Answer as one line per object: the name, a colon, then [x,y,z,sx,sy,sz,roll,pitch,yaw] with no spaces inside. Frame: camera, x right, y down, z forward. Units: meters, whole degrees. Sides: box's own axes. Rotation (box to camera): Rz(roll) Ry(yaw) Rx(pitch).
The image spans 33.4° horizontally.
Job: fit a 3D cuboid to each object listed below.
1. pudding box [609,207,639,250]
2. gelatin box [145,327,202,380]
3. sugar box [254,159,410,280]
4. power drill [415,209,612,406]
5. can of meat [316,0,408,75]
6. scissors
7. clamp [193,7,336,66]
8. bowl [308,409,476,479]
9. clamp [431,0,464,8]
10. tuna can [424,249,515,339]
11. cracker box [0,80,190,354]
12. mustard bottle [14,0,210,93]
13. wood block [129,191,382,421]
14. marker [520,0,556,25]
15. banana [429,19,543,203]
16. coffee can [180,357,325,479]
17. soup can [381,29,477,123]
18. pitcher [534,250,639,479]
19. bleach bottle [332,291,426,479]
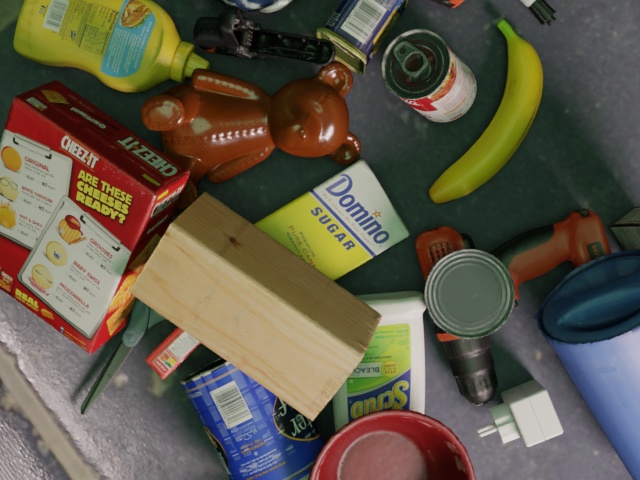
pudding box: [0.331,0.012,1.032,0.039,0.113,0.090,-32,91,-1]
gelatin box: [-0.133,0.099,1.067,0.073,0.089,0.030,-43,91,3]
sugar box: [-0.007,0.001,1.081,0.176,0.048,0.093,-32,91,4]
power drill: [0.203,0.058,1.067,0.187,0.057,0.184,-17,94,2]
can of meat: [0.043,-0.216,1.045,0.057,0.102,0.084,35,91,1]
scissors: [-0.202,0.081,1.106,0.202,0.016,0.096,-41,88,3]
clamp: [-0.063,-0.193,1.031,0.120,0.172,0.039,20,91,-24]
bowl: [0.064,0.233,1.021,0.162,0.055,0.162,-1,97,-7]
clamp: [0.076,-0.321,1.056,0.210,0.036,0.164,39,62,-11]
tuna can: [0.143,0.051,1.026,0.086,0.033,0.086,0,91,5]
cracker box: [-0.236,-0.020,1.024,0.164,0.072,0.214,34,125,8]
mustard bottle: [-0.203,-0.202,1.076,0.191,0.058,0.096,19,87,2]
wood block: [-0.057,0.059,0.990,0.206,0.090,0.090,35,118,0]
marker: [0.194,-0.264,1.077,0.020,0.020,0.121,-43,89,3]
banana: [0.177,-0.119,1.076,0.070,0.037,0.198,23,90,23]
coffee can: [-0.063,0.179,1.059,0.103,0.103,0.140,-27,90,3]
soup can: [0.108,-0.157,1.034,0.069,0.102,0.068,-3,82,23]
pitcher: [0.318,0.139,0.993,0.145,0.149,0.242,-30,112,5]
bleach bottle: [0.066,0.181,1.076,0.102,0.068,0.251,-5,94,2]
